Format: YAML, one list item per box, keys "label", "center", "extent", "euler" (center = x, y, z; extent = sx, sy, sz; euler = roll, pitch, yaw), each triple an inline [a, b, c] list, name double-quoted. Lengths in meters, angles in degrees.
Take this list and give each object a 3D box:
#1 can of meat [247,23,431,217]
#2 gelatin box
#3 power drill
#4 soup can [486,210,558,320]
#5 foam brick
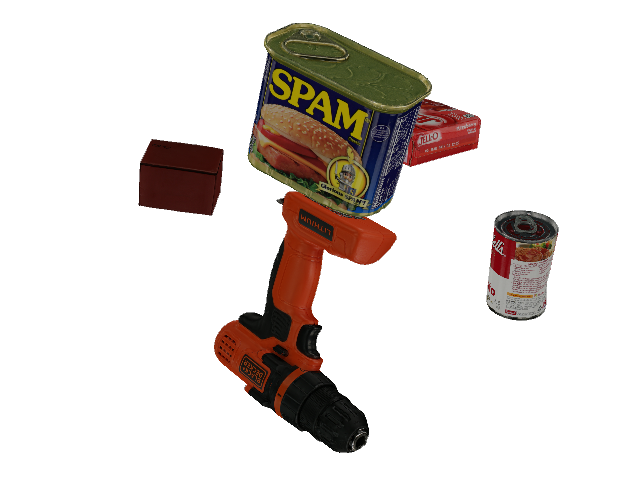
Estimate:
- label: "can of meat"
  center: [0.008, -0.073, 0.656]
  extent: [0.102, 0.084, 0.057]
  euler: [30, 38, 20]
- label: "gelatin box"
  center: [0.073, -0.092, 0.864]
  extent: [0.073, 0.030, 0.089]
  euler: [-16, 28, -32]
- label: "power drill"
  center: [-0.004, 0.065, 0.912]
  extent: [0.185, 0.188, 0.057]
  euler: [31, 16, 38]
- label: "soup can"
  center: [0.219, 0.027, 1.164]
  extent: [0.068, 0.102, 0.068]
  euler: [1, 30, -1]
- label: "foam brick"
  center: [-0.140, -0.064, 1.080]
  extent: [0.078, 0.051, 0.053]
  euler: [8, 33, 1]
